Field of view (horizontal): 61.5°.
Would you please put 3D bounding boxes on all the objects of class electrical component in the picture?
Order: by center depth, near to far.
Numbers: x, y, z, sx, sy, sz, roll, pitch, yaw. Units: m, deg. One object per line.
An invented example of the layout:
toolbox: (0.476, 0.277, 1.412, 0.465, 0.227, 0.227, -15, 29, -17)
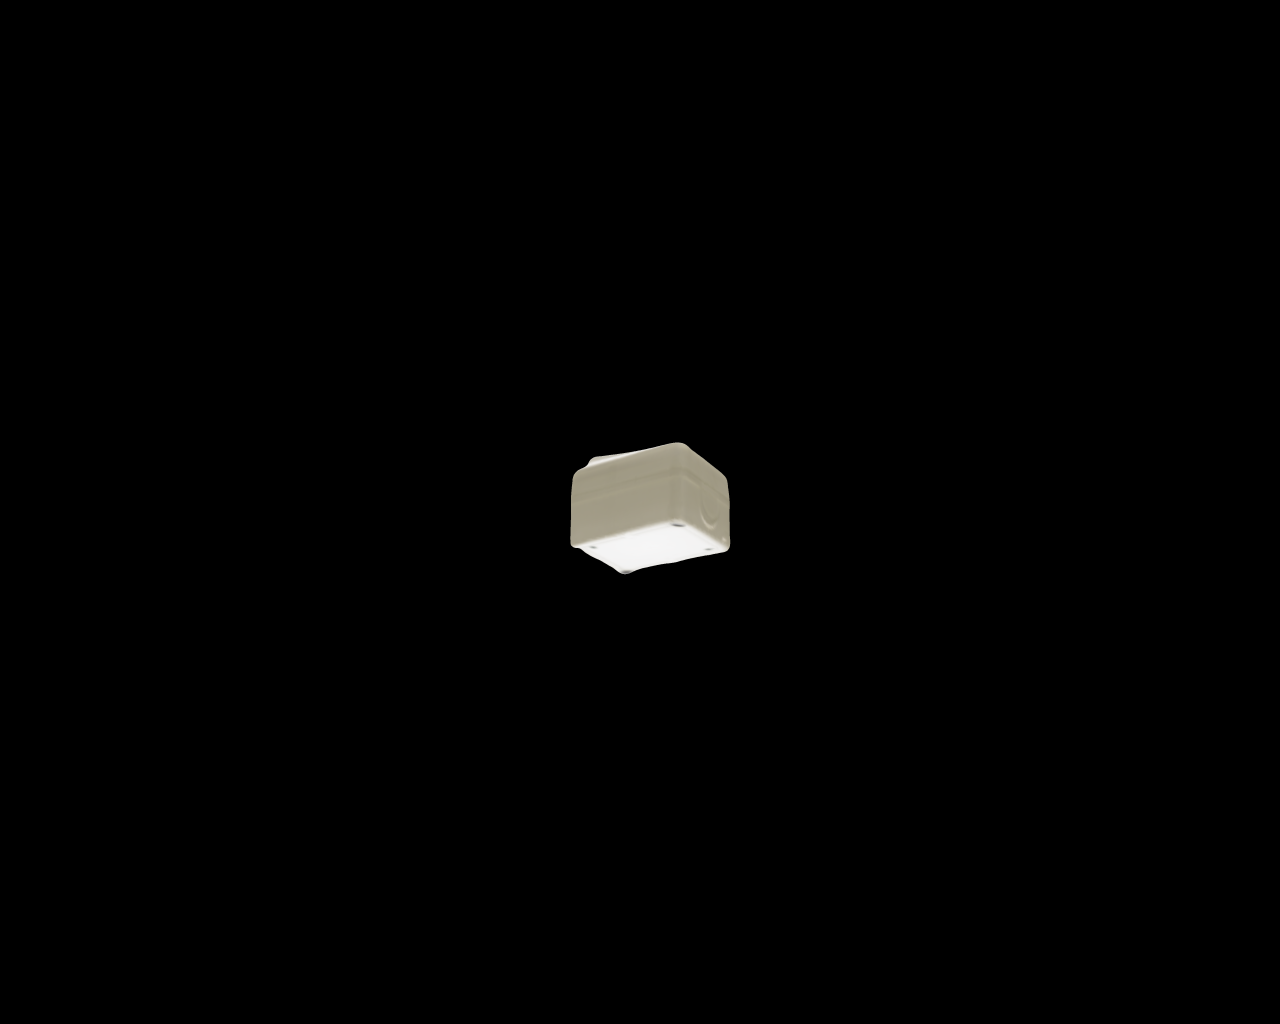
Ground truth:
electrical component: (0.001, -0.003, 0.650, 0.096, 0.061, 0.061, -14, -27, 29)
